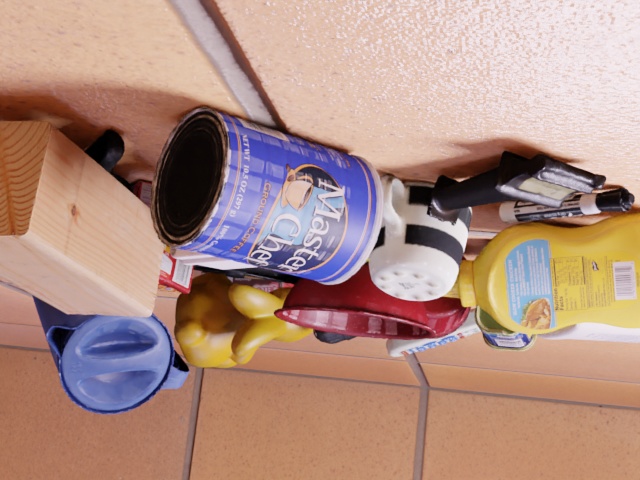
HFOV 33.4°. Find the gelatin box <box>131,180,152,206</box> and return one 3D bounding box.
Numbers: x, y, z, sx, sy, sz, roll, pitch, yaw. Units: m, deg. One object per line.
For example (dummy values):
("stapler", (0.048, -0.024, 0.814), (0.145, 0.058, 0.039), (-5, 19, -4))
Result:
("gelatin box", (-0.147, -0.029, 1.032), (0.089, 0.030, 0.073), (12, 166, -27))

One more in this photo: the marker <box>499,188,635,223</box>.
("marker", (0.201, -0.028, 0.873), (0.020, 0.020, 0.121), (17, 164, -42))

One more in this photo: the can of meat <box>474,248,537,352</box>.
("can of meat", (0.191, 0.057, 1.089), (0.057, 0.102, 0.084), (2, 166, 17))

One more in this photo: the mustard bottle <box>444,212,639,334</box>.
("mustard bottle", (0.196, 0.032, 0.913), (0.192, 0.096, 0.058), (-5, -164, 11))

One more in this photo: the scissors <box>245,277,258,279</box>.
("scissors", (-0.037, 0.042, 1.350), (0.202, 0.016, 0.096), (5, 169, 5))

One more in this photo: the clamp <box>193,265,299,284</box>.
("clamp", (-0.092, 0.028, 1.264), (0.171, 0.039, 0.120), (8, 165, 5))

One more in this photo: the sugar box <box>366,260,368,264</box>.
("sugar box", (-0.007, 0.001, 1.065), (0.176, 0.048, 0.093), (11, 168, -11))

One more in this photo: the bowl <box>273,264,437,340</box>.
("bowl", (0.037, 0.059, 1.057), (0.162, 0.055, 0.162), (7, 168, 1))

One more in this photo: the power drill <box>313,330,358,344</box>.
("power drill", (0.096, 0.091, 1.297), (0.184, 0.057, 0.187), (-19, 166, 12))

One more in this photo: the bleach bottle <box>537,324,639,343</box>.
("bleach bottle", (0.386, 0.095, 1.266), (0.250, 0.068, 0.103), (8, 169, -20))

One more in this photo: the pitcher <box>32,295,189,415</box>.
("pitcher", (-0.266, 0.102, 1.298), (0.144, 0.149, 0.243), (-23, -151, -16))

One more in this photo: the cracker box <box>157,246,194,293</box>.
("cracker box", (-0.264, 0.005, 1.158), (0.214, 0.072, 0.164), (4, 168, 18))

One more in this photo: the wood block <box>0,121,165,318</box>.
("wood block", (-0.209, -0.010, 0.852), (0.090, 0.091, 0.206), (1, 160, 17))

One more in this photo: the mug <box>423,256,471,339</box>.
("mug", (0.110, 0.046, 1.140), (0.117, 0.093, 0.081), (32, 167, 10))

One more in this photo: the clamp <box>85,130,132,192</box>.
("clamp", (-0.231, -0.056, 0.930), (0.164, 0.036, 0.210), (6, 165, 4))

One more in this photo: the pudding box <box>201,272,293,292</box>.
("pudding box", (-0.097, 0.067, 1.447), (0.113, 0.039, 0.090), (3, 168, 13))

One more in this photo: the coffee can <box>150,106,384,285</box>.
("coffee can", (-0.038, -0.030, 0.786), (0.140, 0.103, 0.103), (15, 166, -35))
